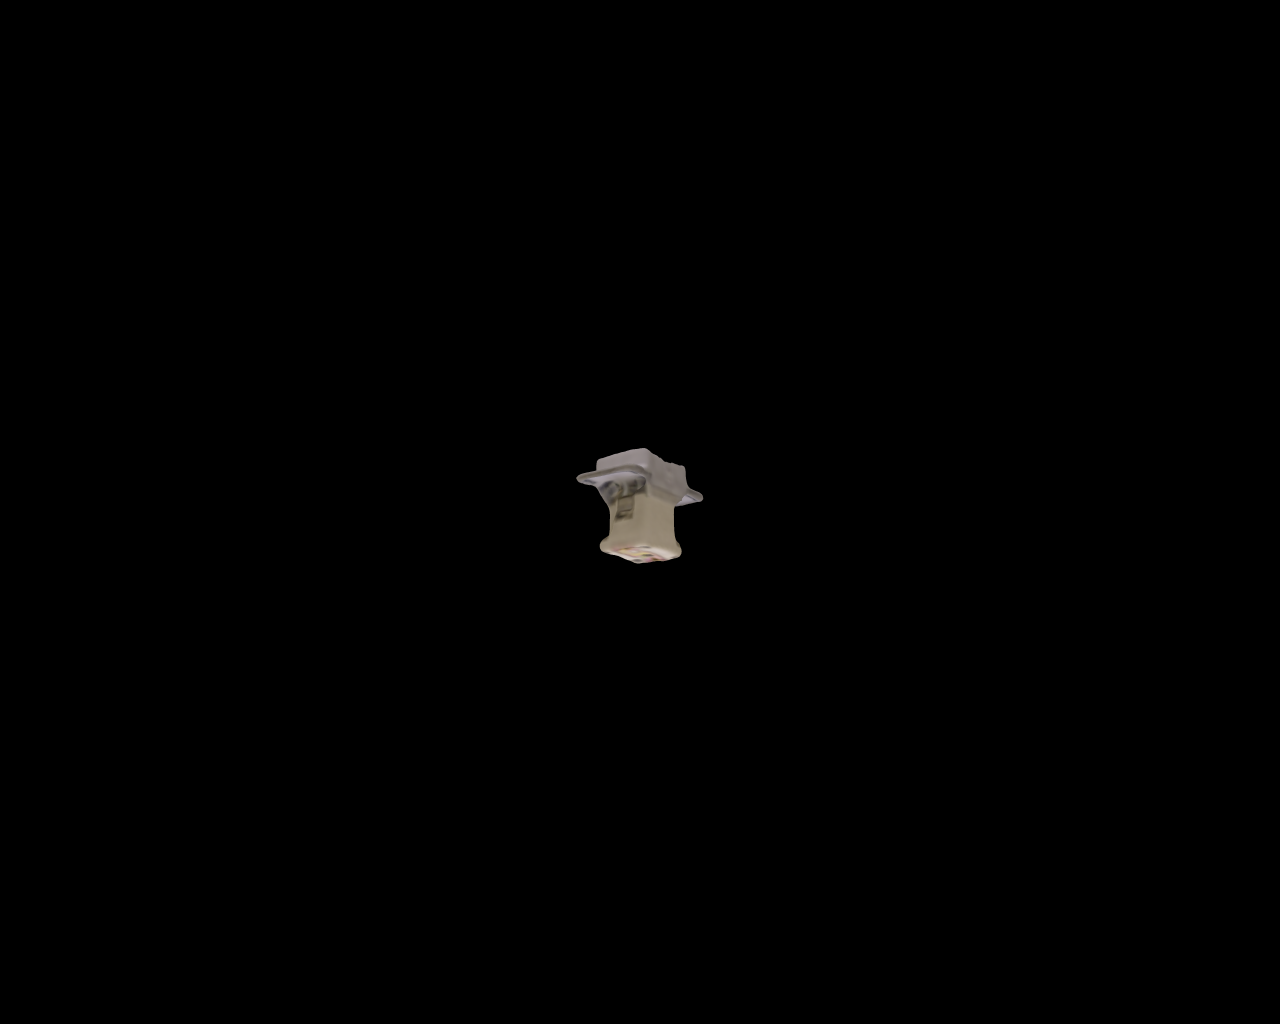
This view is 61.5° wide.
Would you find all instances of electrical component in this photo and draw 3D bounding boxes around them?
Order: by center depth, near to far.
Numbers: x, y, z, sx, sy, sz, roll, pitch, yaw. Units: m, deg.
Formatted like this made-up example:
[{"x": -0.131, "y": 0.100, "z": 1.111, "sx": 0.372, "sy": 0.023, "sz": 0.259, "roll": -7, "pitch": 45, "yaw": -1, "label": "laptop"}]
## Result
[{"x": 0.001, "y": -0.003, "z": 0.650, "sx": 0.042, "sy": 0.064, "sz": 0.081, "roll": -11, "pitch": -19, "yaw": 34, "label": "electrical component"}]
